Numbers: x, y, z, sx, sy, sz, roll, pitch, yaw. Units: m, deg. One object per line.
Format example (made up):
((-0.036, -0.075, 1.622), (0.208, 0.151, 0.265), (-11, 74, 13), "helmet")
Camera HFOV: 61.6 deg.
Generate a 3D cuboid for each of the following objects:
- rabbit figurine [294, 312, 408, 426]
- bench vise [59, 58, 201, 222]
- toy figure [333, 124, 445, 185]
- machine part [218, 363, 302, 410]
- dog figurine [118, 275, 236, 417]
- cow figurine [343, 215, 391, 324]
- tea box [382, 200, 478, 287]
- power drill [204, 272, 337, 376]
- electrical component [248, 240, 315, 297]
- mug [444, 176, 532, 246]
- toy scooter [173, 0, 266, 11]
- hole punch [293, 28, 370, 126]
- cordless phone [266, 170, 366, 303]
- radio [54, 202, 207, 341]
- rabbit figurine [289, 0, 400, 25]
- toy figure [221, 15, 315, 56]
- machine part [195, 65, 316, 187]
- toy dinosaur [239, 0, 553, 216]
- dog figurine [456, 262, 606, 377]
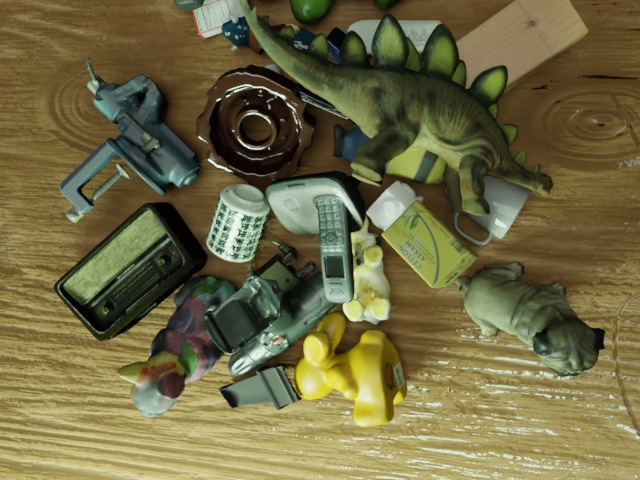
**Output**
((0.029, 0.201, 0.823), (0.173, 0.122, 0.162), (-13, 105, 32), "rabbit figurine")
((-0.317, -0.134, 0.836), (0.240, 0.129, 0.223), (-45, 104, -5), "bench vise")
((0.108, -0.131, 0.787), (0.180, 0.082, 0.089), (4, 131, 2), "toy figure")
((-0.098, 0.241, 0.866), (0.139, 0.039, 0.084), (-19, 108, 31), "machine part")
((-0.208, 0.157, 0.807), (0.108, 0.219, 0.191), (24, 101, 3), "dog figurine")
((0.070, 0.043, 0.817), (0.068, 0.098, 0.167), (-10, 75, 14), "cow figurine")
((0.157, 0.010, 0.741), (0.068, 0.169, 0.098), (-46, 71, 12), "tea box")
((-0.083, 0.129, 0.790), (0.232, 0.207, 0.086), (-38, 64, 6), "power drill")
((-0.069, 0.050, 0.861), (0.078, 0.045, 0.102), (38, 105, -25), "electrical component")
((0.230, -0.052, 0.777), (0.107, 0.080, 0.109), (33, 92, 15), "mug")
((-0.138, -0.415, 0.776), (0.184, 0.075, 0.135), (-6, 94, 7), "toy scooter")
((0.037, -0.227, 0.746), (0.116, 0.142, 0.092), (26, 117, -6), "hole punch")
((-0.002, -0.002, 0.776), (0.147, 0.088, 0.184), (-3, 90, 38), "cordless phone")
((-0.308, 0.054, 0.886), (0.229, 0.073, 0.131), (-39, 88, 12), "radio")
((0.018, -0.387, 0.763), (0.170, 0.121, 0.159), (-25, 88, 27), "rabbit figurine")
((-0.072, -0.302, 0.813), (0.155, 0.058, 0.064), (20, 114, 6), "toy figure")
((-0.094, -0.169, 0.799), (0.179, 0.056, 0.179), (2, 123, 3), "machine part")
((0.103, -0.161, 0.665), (0.471, 0.105, 0.198), (19, 89, -14), "toy dinosaur")
((0.273, 0.102, 0.729), (0.172, 0.190, 0.121), (9, 98, 11), "dog figurine")
